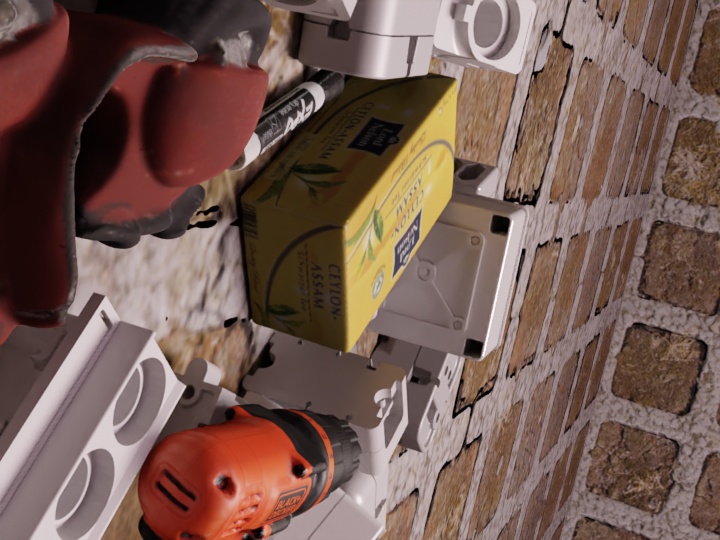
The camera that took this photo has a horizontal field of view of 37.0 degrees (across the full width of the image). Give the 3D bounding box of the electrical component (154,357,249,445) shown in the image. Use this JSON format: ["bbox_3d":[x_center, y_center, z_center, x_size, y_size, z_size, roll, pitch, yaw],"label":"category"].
[{"bbox_3d":[-0.081,0.084,0.563,0.055,0.048,0.066,43,64,-60],"label":"electrical component"}]

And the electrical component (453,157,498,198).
[{"bbox_3d":[0.065,-0.044,0.833,0.047,0.066,0.076,-44,145,-55],"label":"electrical component"}]

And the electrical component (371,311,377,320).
[{"bbox_3d":[0.000,0.000,0.721,0.045,0.045,0.055,73,37,-57],"label":"electrical component"}]

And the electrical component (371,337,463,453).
[{"bbox_3d":[0.039,0.093,0.877,0.053,0.059,0.095,68,42,-60],"label":"electrical component"}]

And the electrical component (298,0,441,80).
[{"bbox_3d":[0.008,-0.145,0.617,0.095,0.054,0.059,-28,130,-64],"label":"electrical component"}]

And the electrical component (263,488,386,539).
[{"bbox_3d":[-0.041,0.171,0.623,0.096,0.061,0.061,-47,171,-26],"label":"electrical component"}]

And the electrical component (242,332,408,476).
[{"bbox_3d":[-0.020,0.084,0.662,0.055,0.089,0.050,85,28,-45],"label":"electrical component"}]

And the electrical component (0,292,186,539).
[{"bbox_3d":[-0.126,0.075,0.404,0.078,0.063,0.121,76,35,-54],"label":"electrical component"}]

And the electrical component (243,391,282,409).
[{"bbox_3d":[-0.066,0.118,0.628,0.077,0.044,0.079,-58,170,-15],"label":"electrical component"}]

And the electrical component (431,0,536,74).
[{"bbox_3d":[0.078,-0.212,0.700,0.089,0.062,0.150,6,100,-44],"label":"electrical component"}]

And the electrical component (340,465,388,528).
[{"bbox_3d":[-0.016,0.179,0.801,0.059,0.054,0.095,-51,150,-49],"label":"electrical component"}]

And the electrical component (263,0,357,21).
[{"bbox_3d":[-0.030,-0.161,0.506,0.089,0.050,0.055,54,54,-66],"label":"electrical component"}]

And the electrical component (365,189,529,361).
[{"bbox_3d":[0.054,-0.003,0.769,0.056,0.109,0.108,-25,127,-68],"label":"electrical component"}]
